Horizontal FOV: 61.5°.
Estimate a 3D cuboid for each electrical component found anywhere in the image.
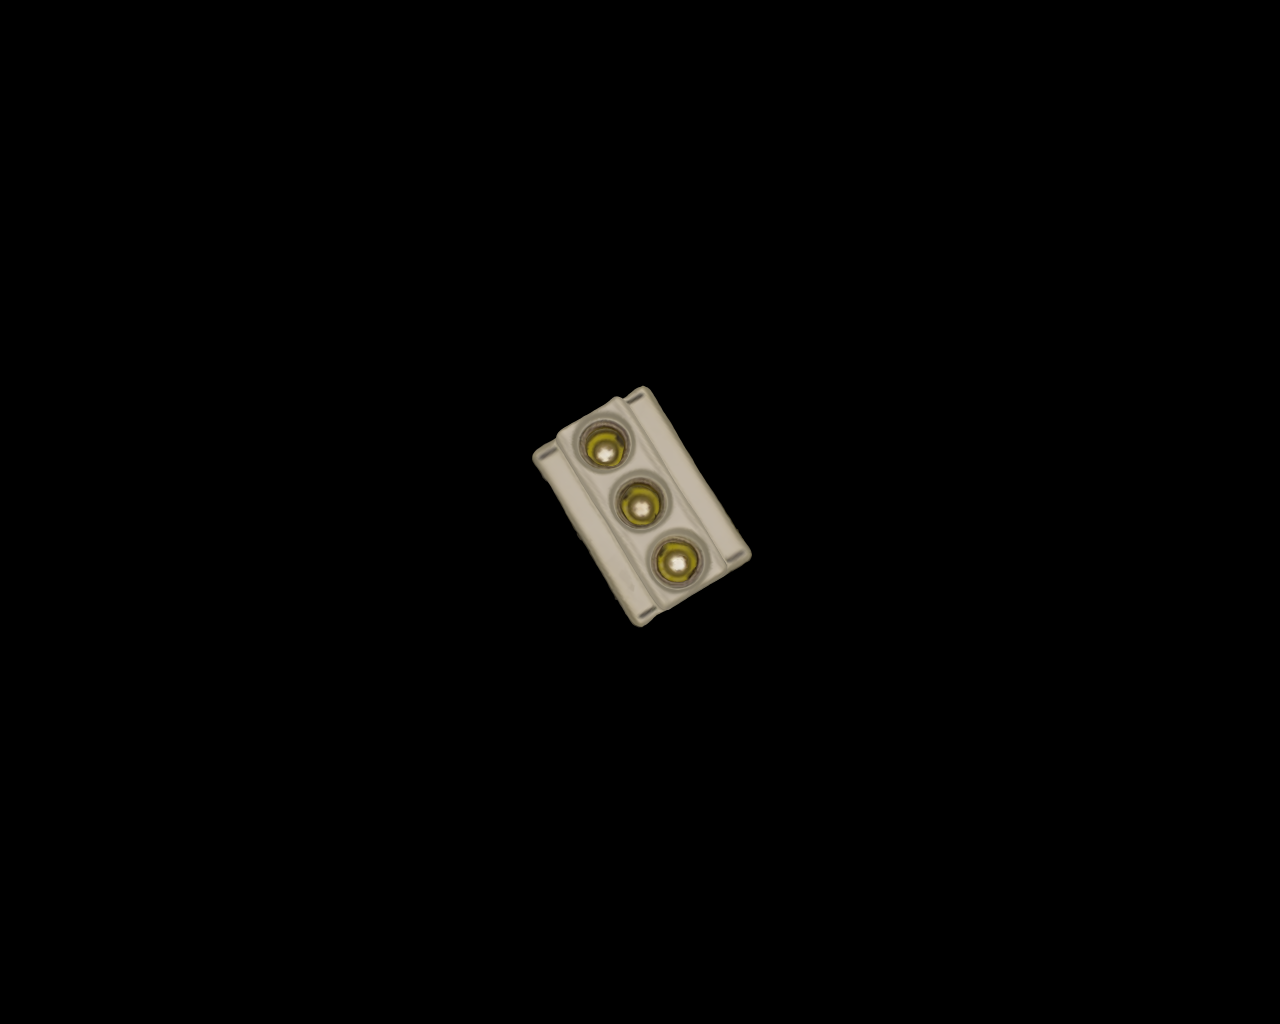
[{"bbox_3d":[0.001,-0.003,0.650,0.079,0.121,0.063,-31,-7,-5],"label":"electrical component"}]
